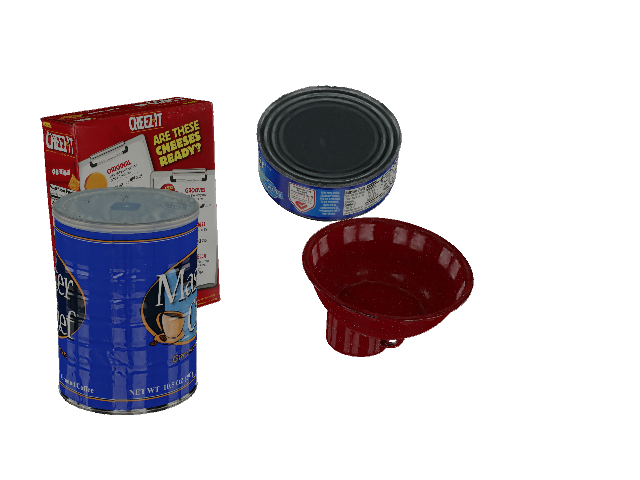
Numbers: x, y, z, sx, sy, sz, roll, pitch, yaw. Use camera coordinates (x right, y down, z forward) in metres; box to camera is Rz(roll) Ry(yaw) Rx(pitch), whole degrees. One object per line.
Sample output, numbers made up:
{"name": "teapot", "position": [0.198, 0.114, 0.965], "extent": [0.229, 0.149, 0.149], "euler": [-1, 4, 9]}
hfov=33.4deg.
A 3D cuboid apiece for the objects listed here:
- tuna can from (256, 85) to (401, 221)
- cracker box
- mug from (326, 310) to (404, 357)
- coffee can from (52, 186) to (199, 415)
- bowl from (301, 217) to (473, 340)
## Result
{"name": "tuna can", "position": [0.005, -0.053, 0.641], "extent": [0.086, 0.086, 0.034], "euler": [0, -41, -3]}
{"name": "cracker box", "position": [-0.185, -0.026, 1.063], "extent": [0.163, 0.214, 0.072], "euler": [-17, 22, -42]}
{"name": "mug", "position": [0.059, 0.097, 1.337], "extent": [0.117, 0.081, 0.093], "euler": [21, 30, 32]}
{"name": "coffee can", "position": [-0.140, 0.041, 0.773], "extent": [0.103, 0.140, 0.103], "euler": [2, 17, -1]}
{"name": "bowl", "position": [0.060, 0.044, 1.006], "extent": [0.162, 0.055, 0.162], "euler": [6, 34, -4]}
